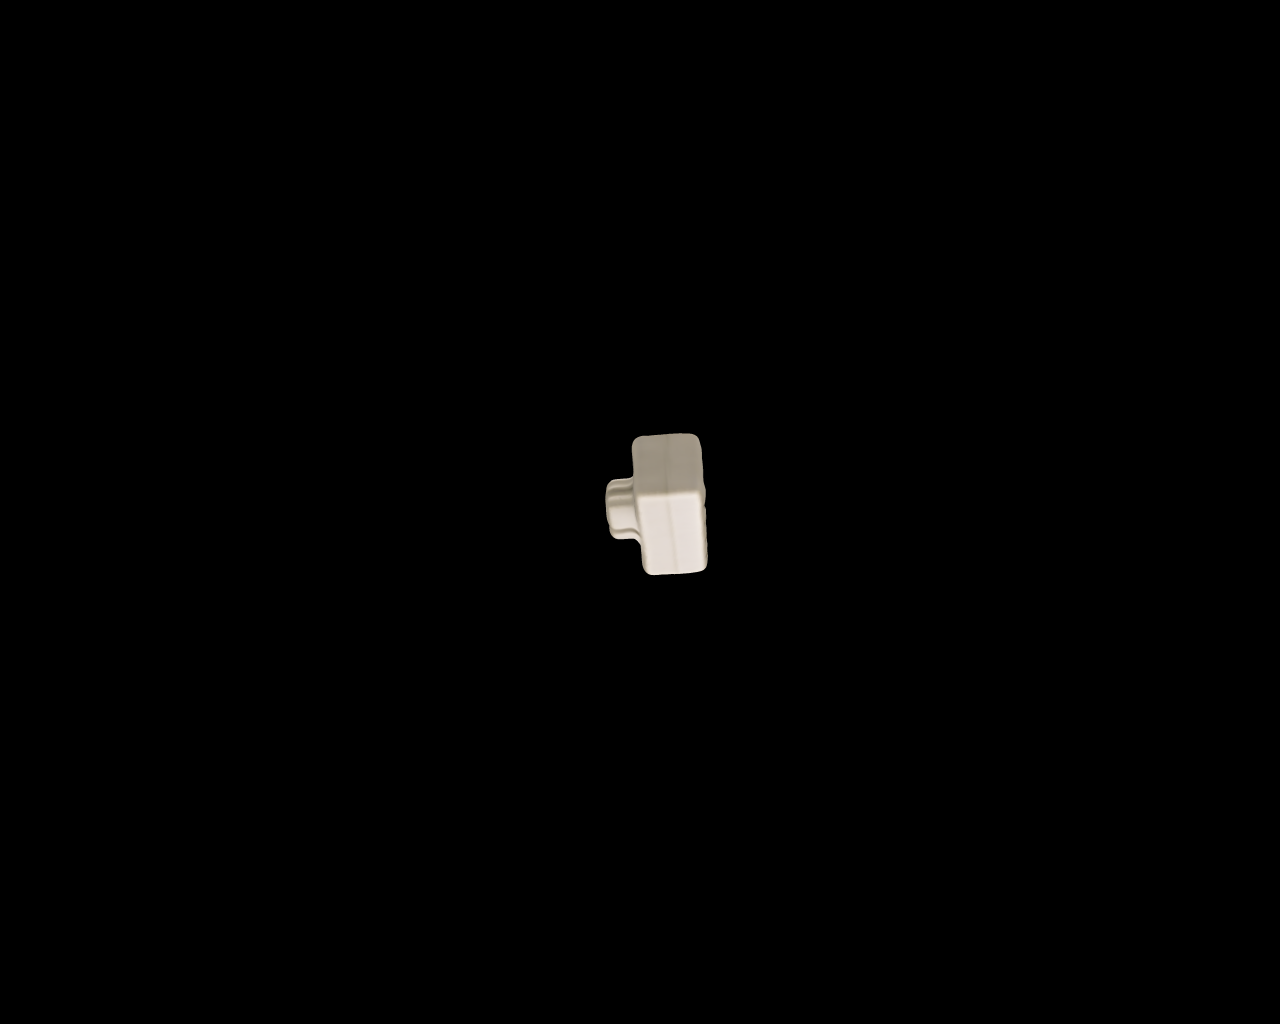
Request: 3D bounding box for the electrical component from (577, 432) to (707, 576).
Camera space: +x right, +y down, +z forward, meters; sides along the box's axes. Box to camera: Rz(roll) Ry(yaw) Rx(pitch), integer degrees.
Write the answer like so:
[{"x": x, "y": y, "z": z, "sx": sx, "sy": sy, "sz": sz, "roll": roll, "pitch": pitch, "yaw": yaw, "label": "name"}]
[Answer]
[{"x": 0.001, "y": -0.003, "z": 0.650, "sx": 0.076, "sy": 0.047, "sz": 0.083, "roll": -3, "pitch": -37, "yaw": 4, "label": "electrical component"}]
